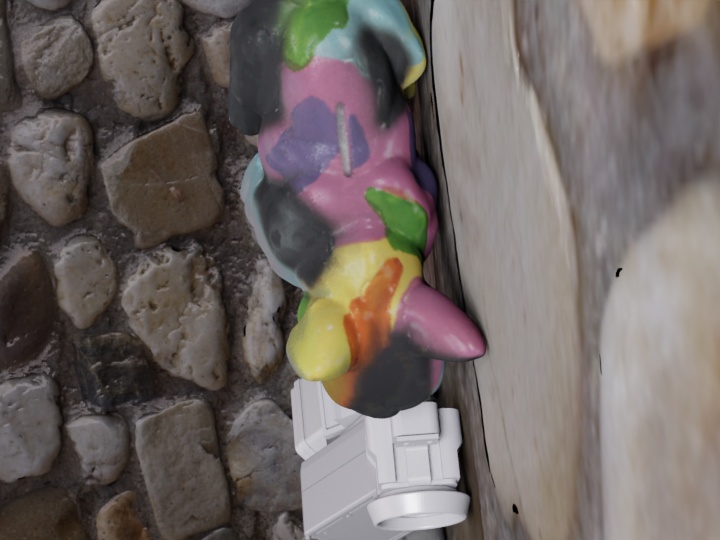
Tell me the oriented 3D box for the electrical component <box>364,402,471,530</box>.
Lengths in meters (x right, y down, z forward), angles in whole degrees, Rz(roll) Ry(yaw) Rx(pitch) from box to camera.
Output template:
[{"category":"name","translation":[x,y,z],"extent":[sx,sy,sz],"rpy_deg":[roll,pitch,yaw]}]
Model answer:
[{"category":"electrical component","translation":[0.031,0.113,0.603],"extent":[0.078,0.058,0.057],"rpy_deg":[91,175,-66]}]

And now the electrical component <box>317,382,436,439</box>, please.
[{"category":"electrical component","translation":[0.010,0.053,0.740],"extent":[0.063,0.079,0.121],"rpy_deg":[42,-149,-47]}]

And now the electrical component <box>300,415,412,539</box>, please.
[{"category":"electrical component","translation":[0.005,0.138,0.692],"extent":[0.096,0.062,0.061],"rpy_deg":[-40,43,38]}]

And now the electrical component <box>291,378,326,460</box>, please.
[{"category":"electrical component","translation":[-0.008,0.153,1.002],"extent":[0.108,0.056,0.108],"rpy_deg":[46,-166,-24]}]
